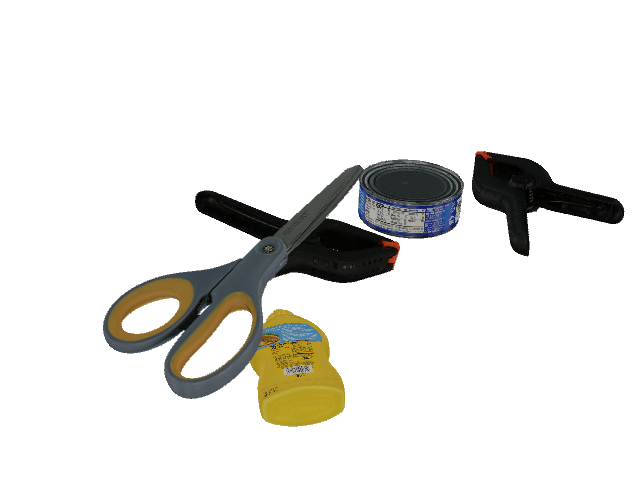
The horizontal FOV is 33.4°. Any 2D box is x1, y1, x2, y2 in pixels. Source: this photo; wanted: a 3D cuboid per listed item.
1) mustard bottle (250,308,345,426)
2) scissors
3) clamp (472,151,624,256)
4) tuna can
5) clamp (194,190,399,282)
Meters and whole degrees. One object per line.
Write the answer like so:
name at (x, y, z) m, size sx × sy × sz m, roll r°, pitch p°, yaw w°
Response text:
mustard bottle at (-0.035, 0.138, 1.257) m, size 0.096 × 0.058 × 0.192 m, roll -8°, pitch 30°, yaw -7°
scissors at (-0.050, 0.011, 0.606) m, size 0.096 × 0.016 × 0.201 m, roll 8°, pitch 41°, yaw 18°
clamp at (0.213, -0.045, 1.053) m, size 0.120 × 0.039 × 0.171 m, roll -9°, pitch 34°, yaw -15°
tuna can at (0.074, -0.035, 0.878) m, size 0.086 × 0.034 × 0.086 m, roll 2°, pitch 27°, yaw -1°
clamp at (-0.021, 0.011, 1.057) m, size 0.209 × 0.036 × 0.164 m, roll 9°, pitch 30°, yaw -11°
